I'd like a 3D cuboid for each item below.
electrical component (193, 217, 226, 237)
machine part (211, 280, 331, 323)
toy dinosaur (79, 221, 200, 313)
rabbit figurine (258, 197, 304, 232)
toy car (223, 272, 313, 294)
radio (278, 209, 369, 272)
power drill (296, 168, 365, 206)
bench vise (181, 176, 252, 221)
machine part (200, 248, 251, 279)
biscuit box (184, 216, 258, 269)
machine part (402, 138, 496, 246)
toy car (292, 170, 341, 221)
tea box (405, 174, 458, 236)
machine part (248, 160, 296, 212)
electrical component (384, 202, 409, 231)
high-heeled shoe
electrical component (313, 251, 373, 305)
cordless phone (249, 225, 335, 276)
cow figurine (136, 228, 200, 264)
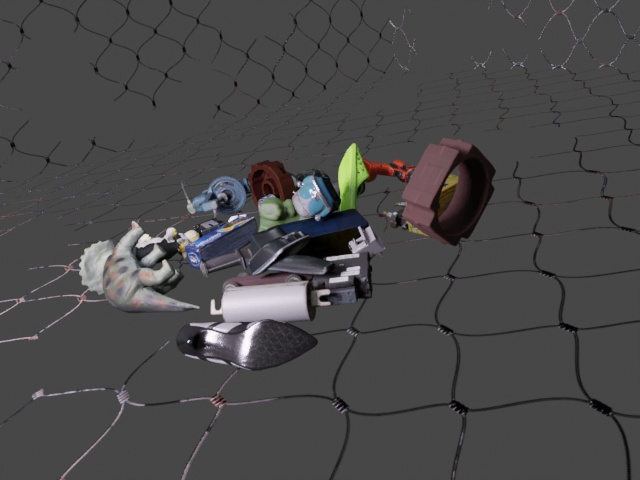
[{"bbox_3d":[-0.293,-0.018,1.477,0.075,0.047,0.119,-23,24,-22],"label":"electrical component"},{"bbox_3d":[-0.097,0.123,1.029,0.243,0.079,0.079,-6,24,12],"label":"machine part"},{"bbox_3d":[-0.423,0.093,1.208,0.192,0.131,0.405,-44,41,-6],"label":"toy dinosaur"},{"bbox_3d":[-0.065,-0.047,1.394,0.170,0.121,0.159,9,19,3],"label":"rabbit figurine"},{"bbox_3d":[-0.107,0.093,1.130,0.202,0.053,0.089,-6,6,12],"label":"toy car"},{"bbox_3d":[-0.003,-0.004,1.279,0.230,0.073,0.131,-12,22,-5],"label":"radio"},{"bbox_3d":[0.002,-0.149,1.594,0.232,0.085,0.207,-20,21,-22],"label":"power drill"},{"bbox_3d":[-0.320,-0.124,1.639,0.224,0.128,0.241,-9,17,4],"label":"bench vise"},{"bbox_3d":[-0.220,0.053,1.293,0.139,0.039,0.084,-15,29,-11],"label":"machine part"},{"bbox_3d":[-0.249,0.005,1.384,0.059,0.062,0.203,7,29,39],"label":"biscuit box"},{"bbox_3d":[0.279,-0.103,1.165,0.201,0.201,0.087,28,-1,-44],"label":"machine part"},{"bbox_3d":[-0.015,-0.102,1.297,0.103,0.109,0.161,-27,4,10],"label":"toy car"},{"bbox_3d":[0.288,-0.088,1.298,0.169,0.098,0.068,-30,29,-33],"label":"tea box"},{"bbox_3d":[-0.135,-0.145,1.537,0.056,0.179,0.180,-26,27,-33],"label":"machine part"},{"bbox_3d":[0.210,-0.062,1.341,0.078,0.045,0.102,10,32,43],"label":"electrical component"},{"bbox_3d":[-0.134,0.182,0.960,0.249,0.086,0.145,4,-9,-6],"label":"high-heeled shoe"},{"bbox_3d":[0.047,0.080,1.082,0.115,0.058,0.134,-9,24,12],"label":"electrical component"},{"bbox_3d":[-0.040,0.030,1.106,0.184,0.088,0.146,8,17,26],"label":"cordless phone"},{"bbox_3d":[-0.402,0.020,1.414,0.167,0.068,0.098,-12,29,7],"label":"cow figurine"}]
